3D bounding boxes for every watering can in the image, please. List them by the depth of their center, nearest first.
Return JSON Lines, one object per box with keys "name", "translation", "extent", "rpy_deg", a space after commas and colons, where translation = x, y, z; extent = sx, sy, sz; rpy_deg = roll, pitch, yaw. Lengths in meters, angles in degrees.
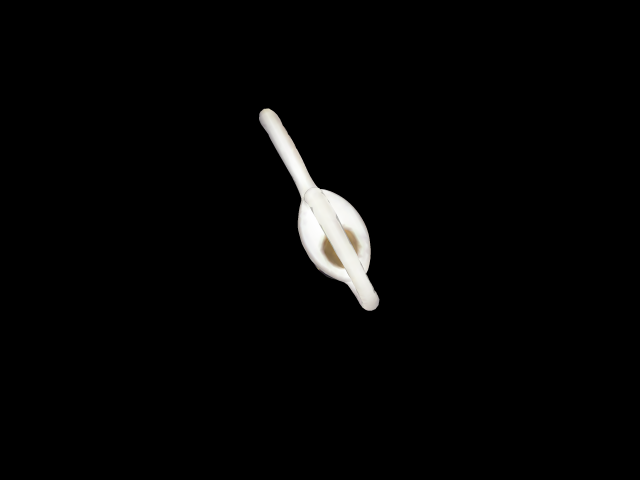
{"name": "watering can", "translation": [0.003, -0.043, 0.850], "extent": [0.104, 0.349, 0.223], "rpy_deg": [-28, -6, -2]}
